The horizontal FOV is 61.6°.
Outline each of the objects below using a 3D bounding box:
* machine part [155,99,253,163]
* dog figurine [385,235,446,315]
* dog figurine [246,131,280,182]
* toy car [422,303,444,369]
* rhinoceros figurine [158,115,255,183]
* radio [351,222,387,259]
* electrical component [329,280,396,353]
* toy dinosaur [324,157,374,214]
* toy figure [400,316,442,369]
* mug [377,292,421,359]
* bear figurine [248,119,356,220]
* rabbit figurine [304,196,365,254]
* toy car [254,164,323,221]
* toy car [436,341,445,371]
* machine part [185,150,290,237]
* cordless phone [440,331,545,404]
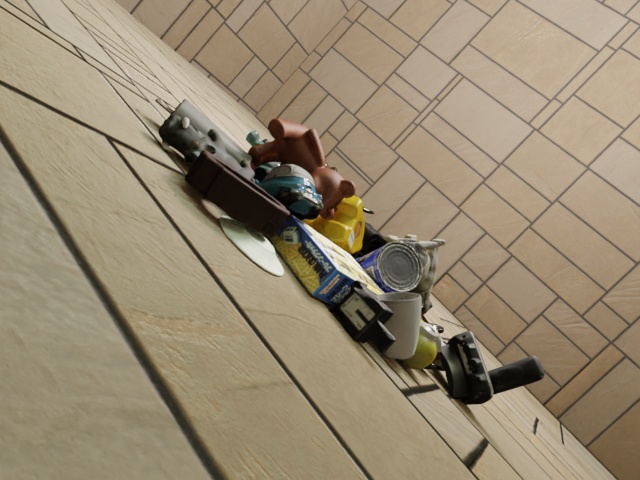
[{"bbox_3d":[-0.217,-0.185,1.033,0.243,0.079,0.079,42,8,-18],"label":"machine part"},{"bbox_3d":[0.203,0.090,1.215,0.172,0.190,0.121,0,9,-43],"label":"dog figurine"},{"bbox_3d":[-0.102,-0.122,1.197,0.219,0.108,0.191,51,7,20],"label":"dog figurine"},{"bbox_3d":[0.210,0.195,1.132,0.053,0.089,0.202,5,13,-6],"label":"toy car"},{"bbox_3d":[-0.199,-0.143,0.948,0.190,0.073,0.112,42,18,-26],"label":"rhinoceros figurine"},{"bbox_3d":[0.139,0.063,1.311,0.229,0.131,0.073,37,8,-40],"label":"radio"},{"bbox_3d":[0.080,0.128,0.867,0.119,0.075,0.047,43,7,29],"label":"electrical component"},{"bbox_3d":[0.035,-0.118,1.442,0.198,0.105,0.472,47,4,-21],"label":"toy dinosaur"},{"bbox_3d":[0.167,0.179,1.031,0.082,0.089,0.180,25,6,-24],"label":"toy figure"},{"bbox_3d":[0.123,0.149,0.926,0.081,0.110,0.107,-14,100,-76],"label":"mug"},{"bbox_3d":[-0.032,-0.136,1.075,0.132,0.120,0.196,-15,69,-49],"label":"bear figurine"},{"bbox_3d":[0.009,-0.033,1.198,0.173,0.122,0.162,11,-21,18],"label":"rabbit figurine"},{"bbox_3d":[-0.064,-0.089,0.993,0.109,0.103,0.162,24,-22,-35],"label":"toy car"},{"bbox_3d":[0.252,0.233,1.255,0.073,0.056,0.202,40,8,-27],"label":"toy car"},{"bbox_3d":[-0.130,-0.071,0.846,0.179,0.056,0.179,35,3,-2],"label":"machine part"},{"bbox_3d":[0.349,0.247,1.100,0.088,0.184,0.146,25,45,-51],"label":"cordless phone"}]
